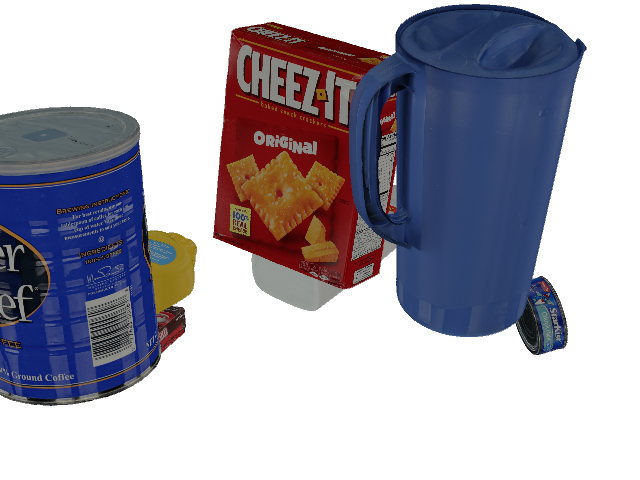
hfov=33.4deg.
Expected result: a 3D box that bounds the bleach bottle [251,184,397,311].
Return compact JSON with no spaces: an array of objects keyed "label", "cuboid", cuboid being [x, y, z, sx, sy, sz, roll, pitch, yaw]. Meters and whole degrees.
[{"label":"bleach bottle","cuboid":[0.037,-0.008,1.264,0.103,0.068,0.250,23,39,32]}]

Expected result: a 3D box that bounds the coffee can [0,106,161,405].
[{"label":"coffee can","cuboid":[-0.146,0.006,0.599,0.103,0.140,0.103,-2,23,1]}]

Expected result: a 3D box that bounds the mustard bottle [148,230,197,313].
[{"label":"mustard bottle","cuboid":[-0.158,0.033,0.865,0.096,0.058,0.191,4,19,26]}]

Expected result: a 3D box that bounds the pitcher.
[{"label":"pitcher","cuboid":[0.108,-0.046,0.817,0.149,0.243,0.144,11,35,15]}]

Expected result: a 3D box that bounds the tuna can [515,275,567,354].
[{"label":"tuna can","cuboid":[0.247,0.086,1.211,0.033,0.086,0.086,-15,2,-7]}]

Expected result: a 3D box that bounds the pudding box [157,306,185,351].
[{"label":"pudding box","cuboid":[-0.230,0.105,1.279,0.114,0.039,0.090,3,15,15]}]

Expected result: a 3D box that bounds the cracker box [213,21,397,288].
[{"label":"cracker box","cuboid":[-0.014,-0.080,1.004,0.164,0.214,0.071,22,28,30]}]
